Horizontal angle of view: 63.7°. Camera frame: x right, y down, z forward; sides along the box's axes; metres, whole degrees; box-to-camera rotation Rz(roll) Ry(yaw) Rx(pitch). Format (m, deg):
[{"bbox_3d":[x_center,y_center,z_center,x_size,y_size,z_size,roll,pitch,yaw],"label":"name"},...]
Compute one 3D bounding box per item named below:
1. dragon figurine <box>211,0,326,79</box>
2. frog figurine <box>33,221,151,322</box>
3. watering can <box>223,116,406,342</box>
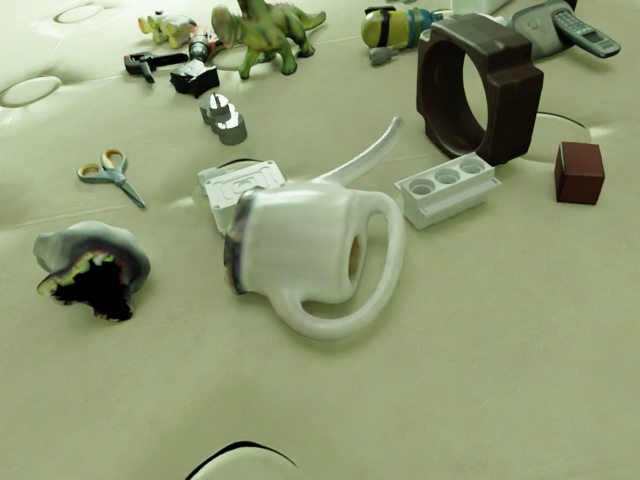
[{"bbox_3d":[-0.104,-0.497,1.101,0.122,0.237,0.419,9,48,25],"label":"dragon figurine"},{"bbox_3d":[-0.301,0.018,0.678,0.137,0.121,0.162,7,24,-32],"label":"frog figurine"},{"bbox_3d":[0.002,-0.034,0.672,0.224,0.101,0.356,3,54,14],"label":"watering can"}]
